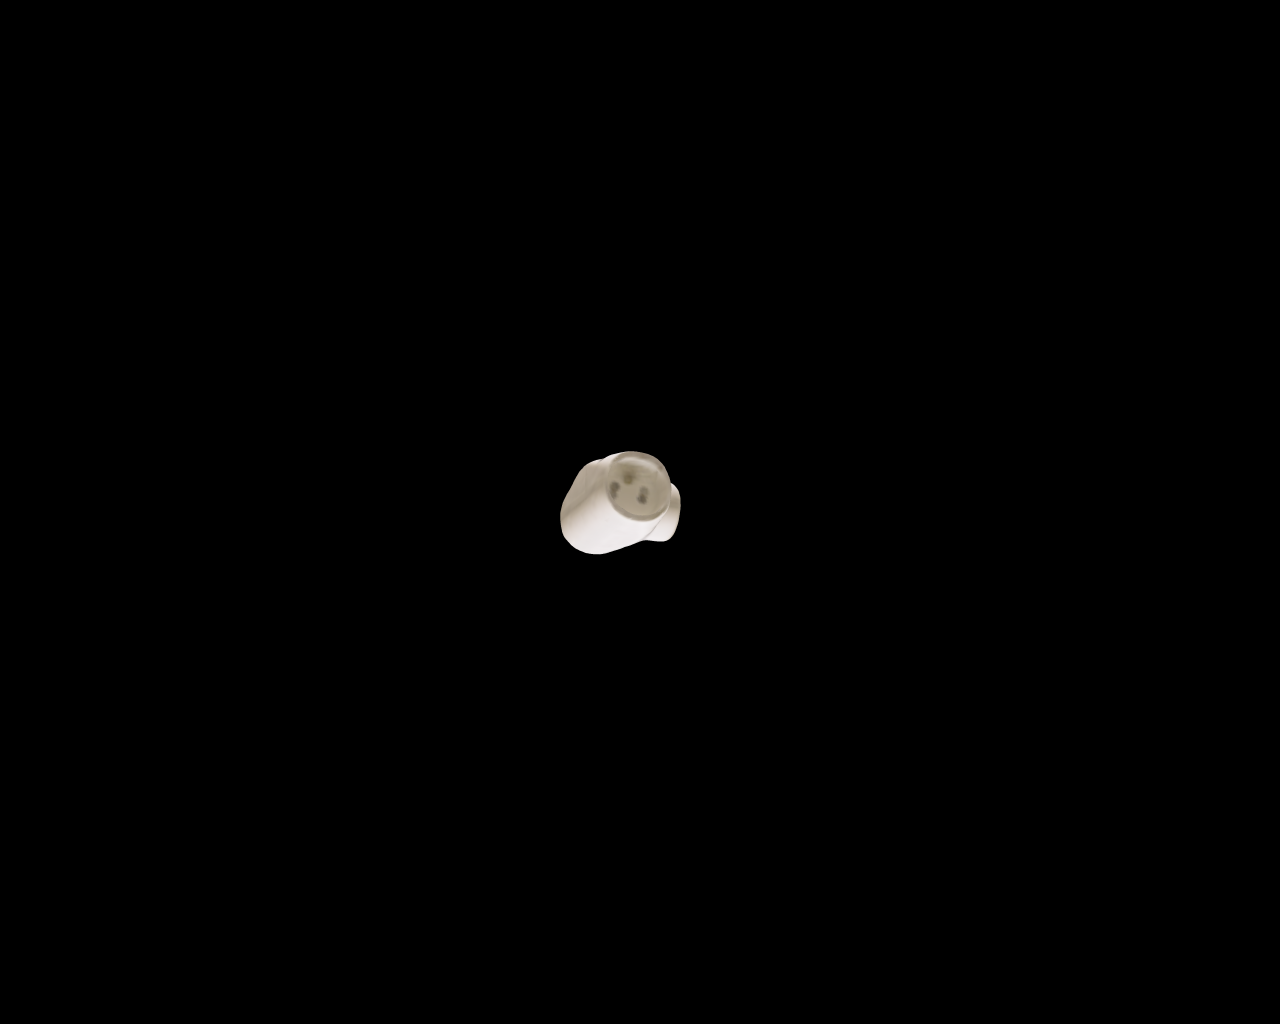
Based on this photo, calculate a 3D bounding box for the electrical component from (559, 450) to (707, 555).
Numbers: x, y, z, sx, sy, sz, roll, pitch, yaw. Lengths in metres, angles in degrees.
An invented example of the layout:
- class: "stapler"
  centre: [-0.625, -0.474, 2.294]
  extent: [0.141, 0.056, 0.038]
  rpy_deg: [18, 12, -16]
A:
- class: "electrical component"
  centre: [0.001, -0.003, 0.650]
  extent: [0.079, 0.044, 0.077]
  rpy_deg: [8, -20, -22]
